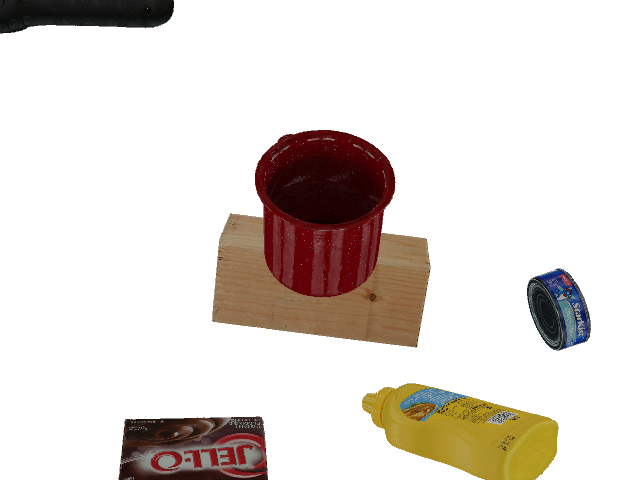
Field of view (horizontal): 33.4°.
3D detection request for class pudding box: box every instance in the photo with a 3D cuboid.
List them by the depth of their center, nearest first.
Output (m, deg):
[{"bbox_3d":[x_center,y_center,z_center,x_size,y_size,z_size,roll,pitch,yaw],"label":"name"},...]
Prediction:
[{"bbox_3d":[-0.097,0.176,0.819,0.113,0.039,0.090,-2,25,-5],"label":"pudding box"}]

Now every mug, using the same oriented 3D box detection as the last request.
[{"bbox_3d":[-0.004,-0.023,0.739,0.093,0.117,0.081,-20,-38,-19],"label":"mug"}]

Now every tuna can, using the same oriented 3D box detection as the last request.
[{"bbox_3d":[0.259,0.076,1.167,0.033,0.086,0.086,-17,3,-10],"label":"tuna can"}]

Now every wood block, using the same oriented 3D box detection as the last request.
[{"bbox_3d":[0.001,0.040,1.082,0.206,0.091,0.090,8,20,0],"label":"wood block"}]

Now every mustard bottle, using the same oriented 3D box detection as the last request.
[{"bbox_3d":[0.119,0.175,1.007,0.192,0.058,0.096,11,19,39],"label":"mustard bottle"}]

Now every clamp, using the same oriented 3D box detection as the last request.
[{"bbox_3d":[-0.175,-0.142,0.608,0.171,0.039,0.120,-5,23,-12],"label":"clamp"}]
